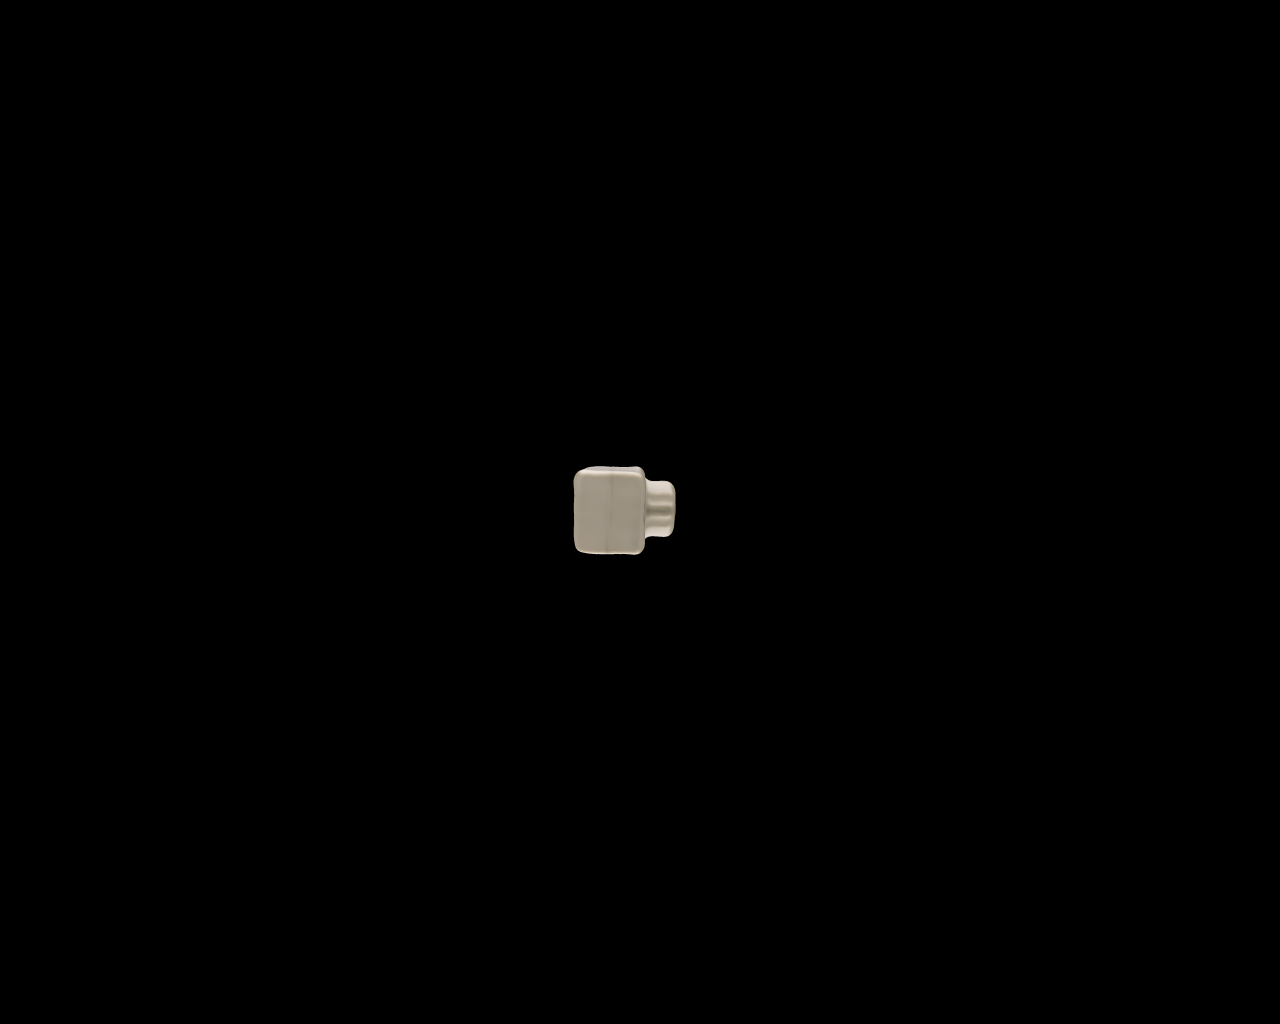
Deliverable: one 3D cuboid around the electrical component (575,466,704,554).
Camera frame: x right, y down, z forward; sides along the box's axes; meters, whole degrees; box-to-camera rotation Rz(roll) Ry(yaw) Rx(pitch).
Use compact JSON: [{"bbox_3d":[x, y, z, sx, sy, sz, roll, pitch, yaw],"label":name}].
[{"bbox_3d":[0.001,-0.003,0.650,0.076,0.047,0.083,0,5,0],"label":"electrical component"}]
